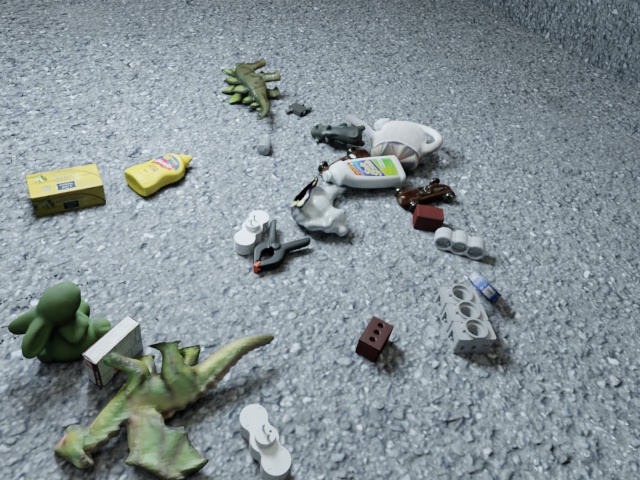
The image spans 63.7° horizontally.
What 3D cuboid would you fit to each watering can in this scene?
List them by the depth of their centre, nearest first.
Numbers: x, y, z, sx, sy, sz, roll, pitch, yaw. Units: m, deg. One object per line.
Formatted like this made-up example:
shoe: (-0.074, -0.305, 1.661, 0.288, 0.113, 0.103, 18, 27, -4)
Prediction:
watering can: (0.224, -0.329, 1.696, 0.348, 0.101, 0.229, 12, 45, 16)

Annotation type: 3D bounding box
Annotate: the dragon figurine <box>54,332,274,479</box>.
dragon figurine: (-0.264, 0.307, 0.942, 0.411, 0.119, 0.247, -7, 62, -16)

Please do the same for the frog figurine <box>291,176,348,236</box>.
frog figurine: (0.004, -0.070, 1.394, 0.158, 0.121, 0.140, 44, 31, -17)
